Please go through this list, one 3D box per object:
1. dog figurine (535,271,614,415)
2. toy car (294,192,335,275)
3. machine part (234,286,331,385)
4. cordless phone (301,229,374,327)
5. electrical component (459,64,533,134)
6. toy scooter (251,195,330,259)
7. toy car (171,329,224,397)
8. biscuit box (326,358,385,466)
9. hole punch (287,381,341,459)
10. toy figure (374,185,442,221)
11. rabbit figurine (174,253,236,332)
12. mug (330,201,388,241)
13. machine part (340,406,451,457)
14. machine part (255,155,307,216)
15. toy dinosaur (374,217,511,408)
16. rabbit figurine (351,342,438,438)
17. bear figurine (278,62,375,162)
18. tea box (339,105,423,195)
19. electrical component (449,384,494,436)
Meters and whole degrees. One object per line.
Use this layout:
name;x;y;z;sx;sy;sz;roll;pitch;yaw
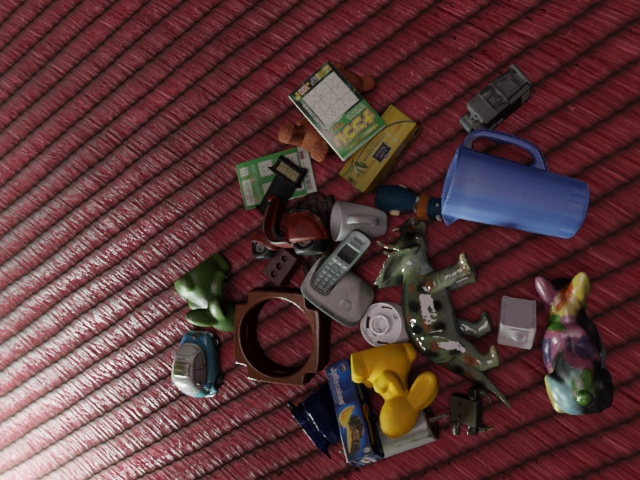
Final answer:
dog figurine;0.440;0.168;0.945;0.109;0.191;0.219;-10;104;25
toy car;-0.002;-0.003;1.156;0.089;0.053;0.202;-7;88;16
machine part;-0.081;0.204;1.170;0.201;0.087;0.201;1;90;19
cordless phone;0.064;0.071;1.082;0.146;0.089;0.184;36;115;-8
electrical component;0.325;-0.251;1.001;0.134;0.115;0.058;-40;77;14
toy scooter;-0.065;-0.032;1.118;0.184;0.075;0.135;-5;79;26
toy car;-0.290;0.291;1.237;0.109;0.103;0.161;3;95;18
biscuit box;0.068;0.344;1.089;0.059;0.062;0.203;-28;53;16
hole punch;0.011;0.370;1.132;0.092;0.115;0.142;-38;80;8
toy figure;0.188;-0.075;1.084;0.155;0.058;0.064;15;101;13
rabbit figurine;-0.235;0.132;1.202;0.121;0.159;0.170;-36;95;7
mug;0.085;-0.038;1.089;0.107;0.109;0.080;2;81;-17
machine part;0.153;0.396;1.098;0.243;0.079;0.079;-28;83;18
machine part;-0.090;-0.111;1.176;0.084;0.039;0.138;30;101;5
toy dinosaur;0.226;0.150;1.040;0.192;0.131;0.404;-16;87;22
rabbit figurine;0.152;0.297;1.059;0.162;0.121;0.173;-11;59;7
bear figurine;0.020;-0.266;1.102;0.120;0.132;0.195;34;108;13
tea box;0.124;-0.177;1.082;0.068;0.098;0.169;42;102;14
electrical component;0.300;0.339;1.065;0.078;0.045;0.102;-7;86;47
